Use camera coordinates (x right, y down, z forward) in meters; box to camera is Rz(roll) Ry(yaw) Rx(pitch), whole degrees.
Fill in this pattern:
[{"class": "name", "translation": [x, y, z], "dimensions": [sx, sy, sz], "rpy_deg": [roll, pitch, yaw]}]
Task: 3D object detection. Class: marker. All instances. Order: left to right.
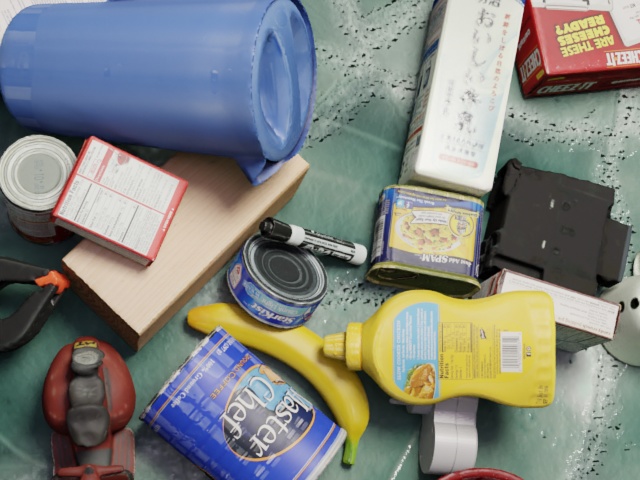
[{"class": "marker", "translation": [-0.006, 0.001, 0.944], "dimensions": [0.120, 0.020, 0.020], "rpy_deg": [17, 69, -42]}]

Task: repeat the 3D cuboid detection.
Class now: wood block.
[{"class": "wood block", "translation": [-0.116, -0.013, 0.925], "dimensions": [0.091, 0.090, 0.206], "rpy_deg": [43, 72, 3]}]

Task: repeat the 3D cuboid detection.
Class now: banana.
[{"class": "banana", "translation": [-0.024, 0.108, 0.935], "dimensions": [0.198, 0.037, 0.069], "rpy_deg": [41, 71, 3]}]

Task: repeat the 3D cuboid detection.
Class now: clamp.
[{"class": "clamp", "translation": [-0.293, 0.055, 0.881], "dimensions": [0.171, 0.039, 0.120], "rpy_deg": [-31, 84, 3]}]

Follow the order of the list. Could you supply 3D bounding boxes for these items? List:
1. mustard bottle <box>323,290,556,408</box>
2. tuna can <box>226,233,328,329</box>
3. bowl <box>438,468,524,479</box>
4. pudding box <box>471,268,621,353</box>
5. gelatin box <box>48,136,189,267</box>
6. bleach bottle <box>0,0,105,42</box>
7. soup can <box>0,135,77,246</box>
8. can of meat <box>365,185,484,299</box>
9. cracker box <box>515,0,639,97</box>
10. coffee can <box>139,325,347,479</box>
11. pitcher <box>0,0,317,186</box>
[{"class": "mustard bottle", "translation": [0.098, 0.090, 0.895], "dimensions": [0.192, 0.058, 0.096], "rpy_deg": [0, 92, 8]}, {"class": "tuna can", "translation": [-0.036, 0.034, 0.933], "dimensions": [0.086, 0.034, 0.086], "rpy_deg": [21, 38, -18]}, {"class": "bowl", "translation": [0.133, 0.277, 0.908], "dimensions": [0.162, 0.055, 0.162], "rpy_deg": [3, 74, -9]}, {"class": "pudding box", "translation": [0.199, 0.065, 0.960], "dimensions": [0.113, 0.090, 0.039], "rpy_deg": [15, 74, -5]}, {"class": "gelatin box", "translation": [-0.160, -0.031, 0.852], "dimensions": [0.089, 0.030, 0.073], "rpy_deg": [25, 72, -13]}, {"class": "bleach bottle", "translation": [-0.208, -0.223, 0.981], "dimensions": [0.250, 0.068, 0.102], "rpy_deg": [-24, 81, -18]}, {"class": "soup can", "translation": [-0.235, -0.041, 0.904], "dimensions": [0.068, 0.102, 0.068], "rpy_deg": [3, 74, -10]}, {"class": "can of meat", "translation": [0.098, 0.001, 0.977], "dimensions": [0.102, 0.057, 0.084], "rpy_deg": [10, 71, -8]}, {"class": "cracker box", "translation": [0.267, -0.259, 1.072], "dimensions": [0.164, 0.072, 0.214], "rpy_deg": [-7, 77, -12]}, {"class": "coffee can", "translation": [-0.063, 0.154, 0.882], "dimensions": [0.140, 0.103, 0.102], "rpy_deg": [40, 72, 2]}, {"class": "pitcher", "translation": [-0.131, -0.145, 0.863], "dimensions": [0.243, 0.145, 0.149], "rpy_deg": [6, 49, 20]}]
